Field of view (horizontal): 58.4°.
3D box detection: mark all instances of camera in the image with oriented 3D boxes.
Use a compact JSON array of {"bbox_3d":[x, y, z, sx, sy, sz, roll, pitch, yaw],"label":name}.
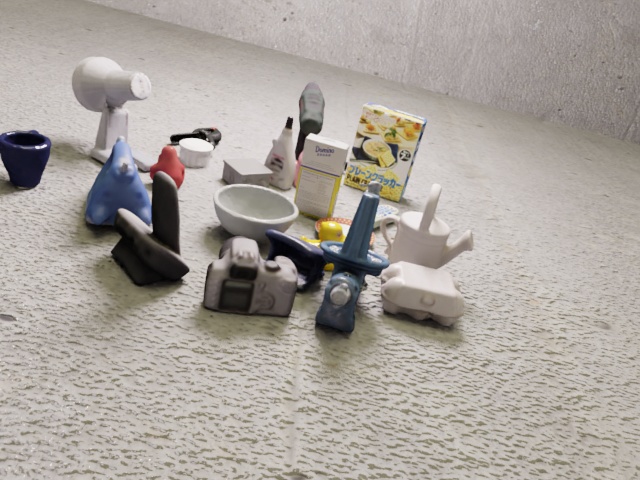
[{"bbox_3d":[-0.112,0.044,0.931,0.143,0.101,0.136,7,27,-14],"label":"camera"}]

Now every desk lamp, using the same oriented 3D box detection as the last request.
[{"bbox_3d":[-0.447,-0.283,1.270,0.202,0.213,0.118,28,30,26],"label":"desk lamp"}]

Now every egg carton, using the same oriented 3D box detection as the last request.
[{"bbox_3d":[0.179,0.095,1.015,0.150,0.069,0.107,13,27,-3],"label":"egg carton"}]

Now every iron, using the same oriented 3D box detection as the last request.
[{"bbox_3d":[-0.376,-0.124,1.078,0.119,0.141,0.257,2,29,-24],"label":"iron"}]

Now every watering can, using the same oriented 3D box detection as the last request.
[{"bbox_3d":[0.206,-0.015,1.102,0.173,0.194,0.101,11,27,-8],"label":"watering can"}]

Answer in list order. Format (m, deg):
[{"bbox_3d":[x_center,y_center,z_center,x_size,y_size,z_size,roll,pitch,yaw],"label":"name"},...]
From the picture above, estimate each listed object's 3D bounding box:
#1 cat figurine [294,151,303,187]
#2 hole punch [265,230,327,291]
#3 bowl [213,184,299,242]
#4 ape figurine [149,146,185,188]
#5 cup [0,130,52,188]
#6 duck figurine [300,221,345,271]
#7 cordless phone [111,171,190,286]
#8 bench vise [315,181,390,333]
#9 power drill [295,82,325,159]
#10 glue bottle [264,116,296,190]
[{"bbox_3d":[-0.042,-0.192,1.407,0.127,0.118,0.067,25,29,21],"label":"cat figurine"},{"bbox_3d":[-0.043,0.022,1.020,0.108,0.091,0.101,25,28,20],"label":"hole punch"},{"bbox_3d":[-0.130,-0.043,1.120,0.167,0.075,0.167,12,27,-6],"label":"bowl"},{"bbox_3d":[-0.324,-0.159,1.228,0.078,0.092,0.076,0,30,-27],"label":"ape figurine"},{"bbox_3d":[-0.562,-0.156,1.098,0.092,0.095,0.117,7,27,-15],"label":"cup"},{"bbox_3d":[0.010,0.004,1.088,0.104,0.086,0.077,13,27,-2],"label":"duck figurine"},{"bbox_3d":[-0.266,-0.036,0.914,0.147,0.185,0.094,34,32,33],"label":"cordless phone"},{"bbox_3d":[0.066,0.027,0.921,0.121,0.220,0.207,9,27,-11],"label":"bench vise"},{"bbox_3d":[-0.037,-0.289,1.495,0.076,0.208,0.229,10,27,-9],"label":"power drill"},{"bbox_3d":[-0.088,-0.210,1.356,0.078,0.173,0.037,23,28,17],"label":"glue bottle"}]
